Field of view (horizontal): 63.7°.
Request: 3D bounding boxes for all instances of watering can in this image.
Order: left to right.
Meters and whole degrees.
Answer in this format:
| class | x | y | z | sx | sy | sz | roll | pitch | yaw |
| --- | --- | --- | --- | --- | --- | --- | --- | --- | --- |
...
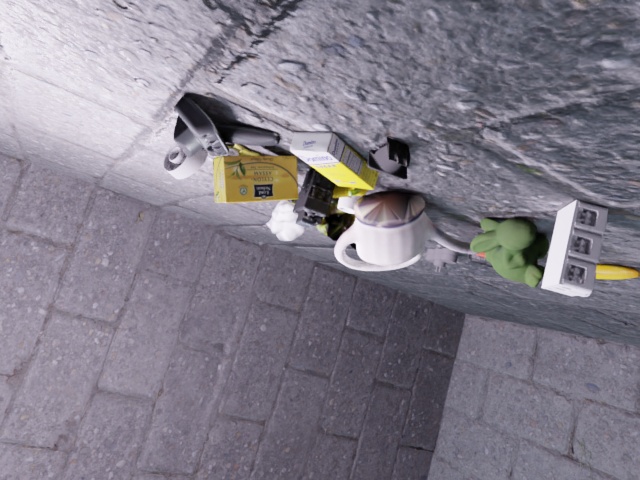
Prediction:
| class | x | y | z | sx | sy | sz | roll | pitch | yaw |
| --- | --- | --- | --- | --- | --- | --- | --- | --- | --- |
| watering can | 0.202 | -0.017 | 1.175 | 0.347 | 0.106 | 0.219 | -8 | 136 | 1 |

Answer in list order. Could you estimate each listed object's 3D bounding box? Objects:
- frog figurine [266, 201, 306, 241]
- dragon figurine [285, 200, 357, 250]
| class | x | y | z | sx | sy | sz | roll | pitch | yaw |
| --- | --- | --- | --- | --- | --- | --- | --- | --- | --- |
| frog figurine | -0.088 | -0.066 | 1.577 | 0.138 | 0.123 | 0.158 | -15 | 173 | -22 |
| dragon figurine | 0.004 | -0.071 | 1.415 | 0.406 | 0.122 | 0.244 | 24 | 176 | -37 |
